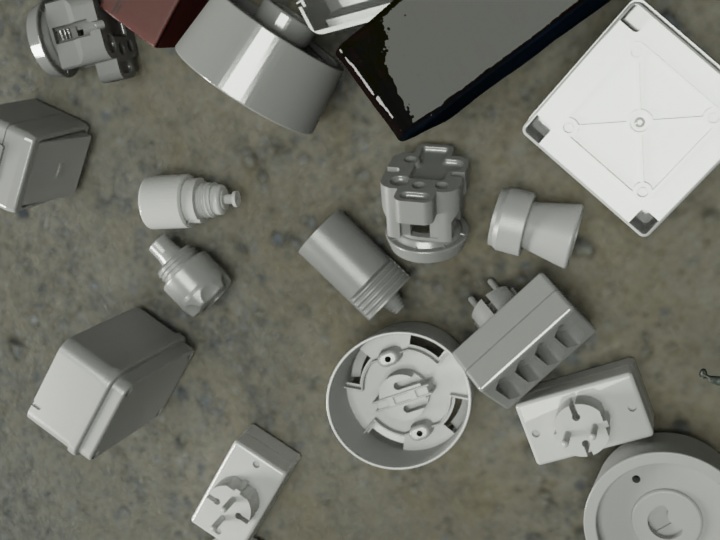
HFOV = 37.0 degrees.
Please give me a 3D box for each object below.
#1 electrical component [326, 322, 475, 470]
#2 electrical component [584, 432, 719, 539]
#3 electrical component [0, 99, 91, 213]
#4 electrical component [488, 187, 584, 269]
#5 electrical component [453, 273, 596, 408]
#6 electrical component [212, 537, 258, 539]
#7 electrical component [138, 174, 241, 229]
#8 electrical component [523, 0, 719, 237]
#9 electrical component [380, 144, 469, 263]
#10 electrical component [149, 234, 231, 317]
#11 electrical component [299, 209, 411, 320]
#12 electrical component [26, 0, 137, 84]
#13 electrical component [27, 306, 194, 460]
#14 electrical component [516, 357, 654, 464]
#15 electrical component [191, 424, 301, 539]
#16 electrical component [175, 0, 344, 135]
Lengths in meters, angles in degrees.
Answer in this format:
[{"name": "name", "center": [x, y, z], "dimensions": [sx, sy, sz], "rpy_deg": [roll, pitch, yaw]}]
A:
[{"name": "electrical component", "center": [0.032, 0.087, 0.769], "dimensions": [0.099, 0.064, 0.099], "rpy_deg": [4, 104, 16]}, {"name": "electrical component", "center": [0.211, 0.164, 0.737], "dimensions": [0.108, 0.060, 0.108], "rpy_deg": [4, 104, 15]}, {"name": "electrical component", "center": [-0.249, -0.083, 0.792], "dimensions": [0.061, 0.096, 0.061], "rpy_deg": [25, 109, 8]}, {"name": "electrical component", "center": [0.118, -0.029, 0.725], "dimensions": [0.055, 0.045, 0.045], "rpy_deg": [16, 107, 13]}, {"name": "electrical component", "center": [0.103, 0.037, 0.742], "dimensions": [0.083, 0.047, 0.075], "rpy_deg": [-43, 52, 9]}, {"name": "electrical component", "center": [-0.102, 0.256, 0.856], "dimensions": [0.080, 0.051, 0.080], "rpy_deg": [4, 104, 15]}, {"name": "electrical component", "center": [-0.126, -0.051, 0.794], "dimensions": [0.078, 0.040, 0.040], "rpy_deg": [-1, 103, 17]}, {"name": "electrical component", "center": [0.179, -0.097, 0.685], "dimensions": [0.109, 0.056, 0.108], "rpy_deg": [42, 111, 3]}, {"name": "electrical component", "center": [0.045, -0.042, 0.731], "dimensions": [0.058, 0.078, 0.057], "rpy_deg": [6, 126, 15]}, {"name": "electrical component", "center": [-0.131, 0.001, 0.807], "dimensions": [0.062, 0.043, 0.043], "rpy_deg": [46, 111, 3]}, {"name": "electrical component", "center": [0.000, 0.000, 0.768], "dimensions": [0.081, 0.043, 0.043], "rpy_deg": [44, 111, 2]}, {"name": "electrical component", "center": [-0.202, -0.172, 0.778], "dimensions": [0.057, 0.058, 0.078], "rpy_deg": [-10, 101, 15]}, {"name": "electrical component", "center": [-0.183, 0.083, 0.805], "dimensions": [0.057, 0.113, 0.078], "rpy_deg": [34, 110, 9]}, {"name": "electrical component", "center": [0.152, 0.102, 0.731], "dimensions": [0.083, 0.076, 0.047], "rpy_deg": [-19, 97, 20]}, {"name": "electrical component", "center": [-0.094, 0.174, 0.821], "dimensions": [0.047, 0.076, 0.083], "rpy_deg": [32, 110, 7]}, {"name": "electrical component", "center": [-0.061, -0.146, 0.719], "dimensions": [0.108, 0.108, 0.060], "rpy_deg": [35, 104, 5]}]
